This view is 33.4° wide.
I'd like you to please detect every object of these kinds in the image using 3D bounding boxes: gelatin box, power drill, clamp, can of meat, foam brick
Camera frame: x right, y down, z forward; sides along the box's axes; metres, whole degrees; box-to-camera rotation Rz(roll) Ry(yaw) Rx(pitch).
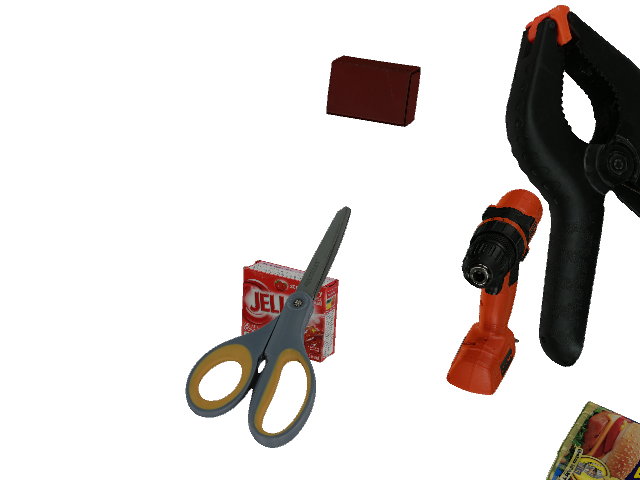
[{"bbox_3d":[-0.029,0.064,0.971,0.089,0.073,0.030,13,20,27],"label":"gelatin box"},{"bbox_3d":[0.172,0.058,1.070,0.057,0.188,0.184,17,29,19],"label":"power drill"},{"bbox_3d":[0.131,-0.026,0.524,0.120,0.171,0.039,-30,3,-23],"label":"clamp"},{"bbox_3d":[0.218,0.174,0.785,0.084,0.057,0.101,23,40,23],"label":"can of meat"},{"bbox_3d":[0.050,-0.140,0.999,0.078,0.051,0.053,11,17,13],"label":"foam brick"}]

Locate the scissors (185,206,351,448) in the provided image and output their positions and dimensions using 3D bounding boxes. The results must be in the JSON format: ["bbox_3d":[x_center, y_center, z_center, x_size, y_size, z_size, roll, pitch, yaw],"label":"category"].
[{"bbox_3d":[-0.035,0.052,0.738,0.096,0.201,0.016,-1,-41,10],"label":"scissors"}]
